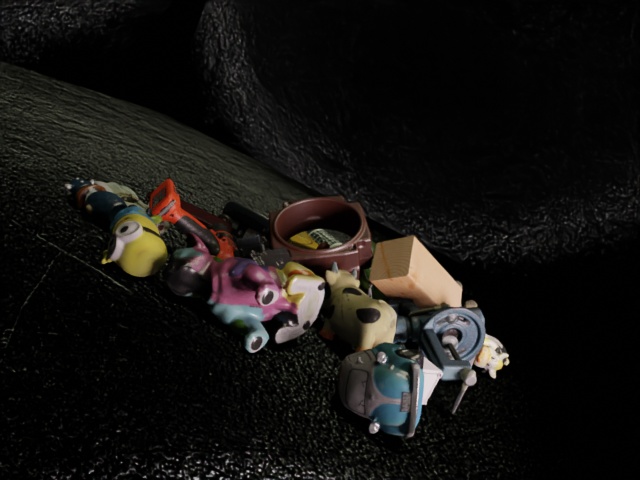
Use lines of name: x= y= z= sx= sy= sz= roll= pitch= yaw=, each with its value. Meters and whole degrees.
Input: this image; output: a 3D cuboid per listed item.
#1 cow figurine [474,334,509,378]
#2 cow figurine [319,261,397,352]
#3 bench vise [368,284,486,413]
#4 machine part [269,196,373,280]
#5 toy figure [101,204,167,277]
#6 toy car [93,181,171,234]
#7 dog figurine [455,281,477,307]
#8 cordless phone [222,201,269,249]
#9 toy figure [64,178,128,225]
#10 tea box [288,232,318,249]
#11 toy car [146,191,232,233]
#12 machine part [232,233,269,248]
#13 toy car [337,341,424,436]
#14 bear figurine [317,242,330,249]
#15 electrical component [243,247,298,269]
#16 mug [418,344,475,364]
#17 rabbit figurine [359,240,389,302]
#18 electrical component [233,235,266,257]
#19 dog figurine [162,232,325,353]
cow figurine: x=0.372 y=0.255 z=1.177 sx=0.098 sy=0.068 sz=0.167 roll=33 pitch=12 yaw=8
cow figurine: x=0.054 y=0.116 z=0.921 sx=0.085 sy=0.127 sz=0.195 roll=22 pitch=-1 yaw=-37
bench vise: x=0.196 y=0.174 z=0.934 sx=0.224 sy=0.128 sz=0.241 roll=5 pitch=20 yaw=-8
machine part: x=-0.002 y=-0.003 z=1.095 sx=0.201 sy=0.087 sz=0.201 roll=-5 pitch=38 yaw=-5
toy figure: x=-0.291 y=-0.004 z=0.860 sx=0.089 sy=0.082 sz=0.180 roll=18 pitch=9 yaw=-23
toy car: x=-0.373 y=-0.066 z=1.041 sx=0.202 sy=0.056 sz=0.073 roll=31 pitch=11 yaw=29
dog figurine: x=0.293 y=0.212 z=1.198 sx=0.172 sy=0.121 sz=0.191 roll=47 pitch=30 yaw=-28
cordless phone: x=-0.156 y=-0.030 z=1.321 sx=0.147 sy=0.088 sz=0.184 roll=27 pitch=6 yaw=12
toy figure: x=-0.411 y=-0.071 z=0.982 sx=0.155 sy=0.057 sz=0.064 roll=26 pitch=3 yaw=33
tea box: x=-0.068 y=0.014 z=1.334 sx=0.098 sy=0.068 sz=0.170 roll=21 pitch=12 yaw=-29
toy car: x=-0.291 y=-0.054 z=1.191 sx=0.202 sy=0.053 sz=0.089 roll=25 pitch=30 yaw=4
machine part: x=-0.152 y=0.012 z=1.164 sx=0.139 sy=0.039 sz=0.084 roll=-10 pitch=32 yaw=-42
toy car: x=0.075 y=0.186 z=0.714 sx=0.103 sy=0.109 sz=0.162 roll=7 pitch=4 yaw=-7
bear figurine: x=0.051 y=0.063 z=1.233 sx=0.132 sy=0.120 sz=0.196 roll=32 pitch=13 yaw=15
electrical component: x=-0.070 y=0.072 z=0.936 sx=0.115 sy=0.058 sz=0.134 roll=55 pitch=25 yaw=15
mug: x=0.251 y=0.203 z=1.045 sx=0.107 sy=0.109 sz=0.080 roll=19 pitch=-28 yaw=19
rabbit figurine: x=0.108 y=0.084 z=1.162 sx=0.159 sy=0.121 sz=0.170 roll=-25 pitch=86 yaw=-51
electrical component: x=-0.129 y=0.028 z=1.011 sx=0.048 sy=0.075 sz=0.119 roll=-13 pitch=-7 yaw=0
dog figurine: x=-0.125 y=0.063 z=0.817 sx=0.219 sy=0.108 sz=0.191 roll=28 pitch=24 yaw=35
